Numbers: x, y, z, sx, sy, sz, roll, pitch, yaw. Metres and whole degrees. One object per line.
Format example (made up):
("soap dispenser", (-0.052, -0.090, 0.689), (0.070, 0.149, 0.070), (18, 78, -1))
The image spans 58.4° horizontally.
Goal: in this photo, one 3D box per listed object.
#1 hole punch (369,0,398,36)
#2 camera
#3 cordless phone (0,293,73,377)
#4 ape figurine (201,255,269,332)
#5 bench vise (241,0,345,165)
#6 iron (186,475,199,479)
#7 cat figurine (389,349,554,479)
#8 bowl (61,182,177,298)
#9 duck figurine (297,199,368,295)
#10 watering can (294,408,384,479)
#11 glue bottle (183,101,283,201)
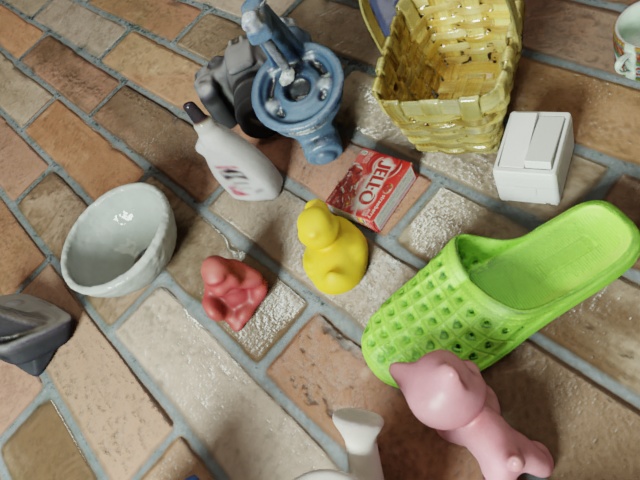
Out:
("hole punch", (0.128, -0.311, 0.761), (0.108, 0.091, 0.101), (-24, 52, 11))
("camera", (-0.107, -0.211, 0.810), (0.143, 0.101, 0.136), (-20, 53, 14))
("cordless phone", (-0.425, 0.089, 0.723), (0.147, 0.186, 0.094), (12, 66, 32))
("ape figurine", (-0.104, 0.050, 0.646), (0.077, 0.092, 0.076), (-18, 53, 16))
("bench vise", (-0.050, -0.220, 0.710), (0.121, 0.220, 0.207), (-35, 51, 3))
("iron", (-0.119, 0.318, 0.449), (0.118, 0.142, 0.257), (-36, 51, 2))
("cat figurine", (0.118, 0.140, 0.459), (0.067, 0.118, 0.127), (-42, 51, -3))
("bowl", (-0.251, 0.010, 0.757), (0.167, 0.075, 0.167), (-13, 55, 19))
("duck figurine", (0.006, 0.002, 0.625), (0.077, 0.086, 0.104), (-20, 53, 15))
("watering can", (0.007, 0.214, 0.418), (0.100, 0.195, 0.173), (-14, 55, 18))
("glue bottle", (-0.115, -0.108, 0.701), (0.078, 0.174, 0.037), (-2, 59, 26))
